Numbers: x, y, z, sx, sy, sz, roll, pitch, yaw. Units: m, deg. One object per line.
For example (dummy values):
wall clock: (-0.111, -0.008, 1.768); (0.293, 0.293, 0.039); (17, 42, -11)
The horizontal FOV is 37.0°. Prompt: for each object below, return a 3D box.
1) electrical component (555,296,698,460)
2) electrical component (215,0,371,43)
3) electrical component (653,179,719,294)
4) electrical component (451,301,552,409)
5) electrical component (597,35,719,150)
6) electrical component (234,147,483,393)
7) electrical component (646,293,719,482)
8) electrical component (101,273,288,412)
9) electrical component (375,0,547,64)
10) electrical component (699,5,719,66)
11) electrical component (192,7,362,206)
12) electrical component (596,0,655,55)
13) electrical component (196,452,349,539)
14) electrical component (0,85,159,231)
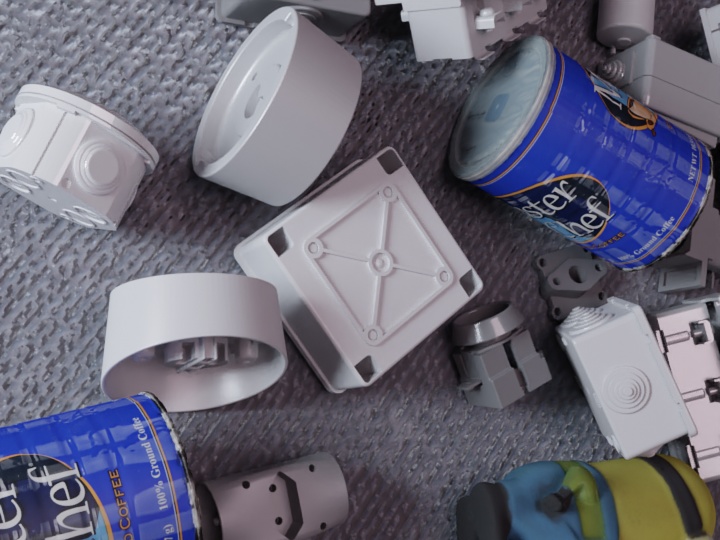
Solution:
electrical component: (0.169, 0.069, 0.698); (0.048, 0.100, 0.099); (-25, 91, 3)
electrical component: (-0.040, -0.196, 0.667); (0.100, 0.048, 0.099); (4, 81, -27)
electrical component: (0.247, -0.021, 0.783); (0.064, 0.042, 0.081); (17, 75, -26)
electrical component: (0.087, 0.053, 0.690); (0.066, 0.048, 0.055); (-26, 101, -27)
electrical component: (0.212, -0.121, 0.771); (0.096, 0.062, 0.061); (16, 75, -23)
electrical component: (0.000, 0.000, 0.649); (0.109, 0.056, 0.108); (-38, 98, -26)
electrical component: (0.241, 0.081, 0.746); (0.063, 0.078, 0.121); (-14, 87, -2)
electrical component: (-0.089, 0.038, 0.579); (0.099, 0.099, 0.064); (3, 74, -26)
electrical component: (0.076, -0.179, 0.692); (0.121, 0.079, 0.063); (-40, 125, -47)
electrical component: (0.327, -0.113, 0.808); (0.105, 0.060, 0.186); (-8, 85, -48)
electrical component: (-0.042, -0.088, 0.618); (0.060, 0.108, 0.108); (27, 70, -26)
electrical component: (0.196, -0.199, 0.789); (0.040, 0.040, 0.078); (13, 75, -24)
electrical component: (-0.047, 0.150, 0.608); (0.077, 0.043, 0.079); (-9, 86, -27)
electrical component: (-0.153, -0.059, 0.573); (0.080, 0.080, 0.051); (29, 75, -19)
